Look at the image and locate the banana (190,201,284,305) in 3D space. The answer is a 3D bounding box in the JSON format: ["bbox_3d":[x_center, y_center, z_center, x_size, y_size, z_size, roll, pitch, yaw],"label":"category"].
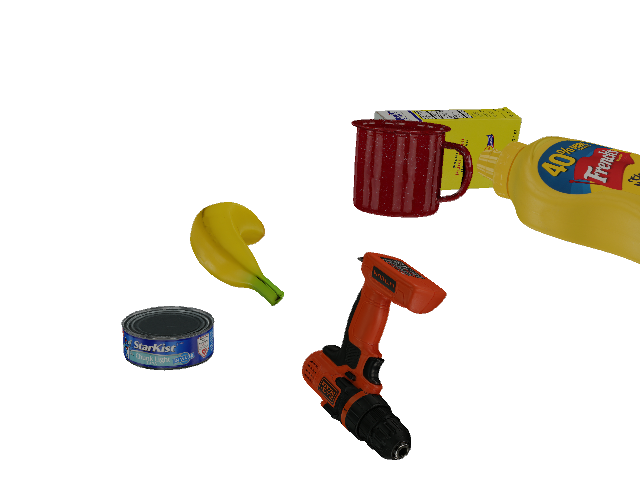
[{"bbox_3d":[-0.068,0.002,0.814,0.037,0.069,0.198,-43,15,7],"label":"banana"}]

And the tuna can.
[{"bbox_3d":[-0.142,0.091,0.998,0.086,0.034,0.086,1,15,0],"label":"tuna can"}]

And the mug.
[{"bbox_3d":[0.084,-0.067,0.993,0.117,0.081,0.093,7,12,18],"label":"mug"}]

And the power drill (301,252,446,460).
[{"bbox_3d":[0.064,0.121,1.160,0.057,0.188,0.185,13,17,-40],"label":"power drill"}]

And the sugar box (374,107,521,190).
[{"bbox_3d":[0.147,-0.108,1.272,0.176,0.093,0.048,-6,27,-21],"label":"sugar box"}]

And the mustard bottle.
[{"bbox_3d":[0.191,-0.030,0.719,0.192,0.058,0.096,20,39,36],"label":"mustard bottle"}]
